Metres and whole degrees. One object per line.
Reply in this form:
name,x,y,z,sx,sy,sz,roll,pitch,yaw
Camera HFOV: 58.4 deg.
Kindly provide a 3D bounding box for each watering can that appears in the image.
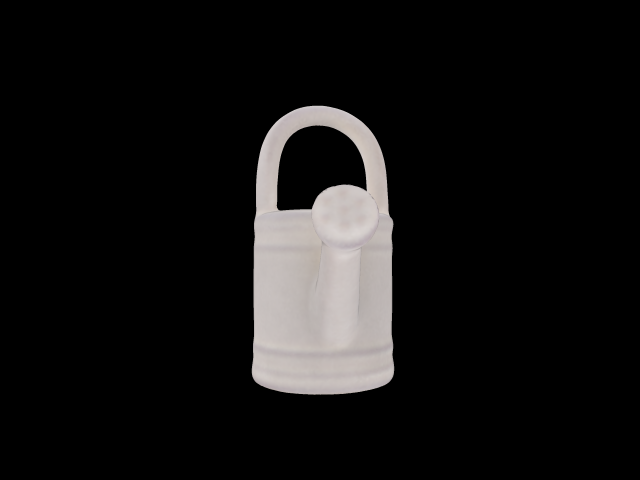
watering can,0.006,0.001,0.400,0.101,0.194,0.172,0,0,-30
